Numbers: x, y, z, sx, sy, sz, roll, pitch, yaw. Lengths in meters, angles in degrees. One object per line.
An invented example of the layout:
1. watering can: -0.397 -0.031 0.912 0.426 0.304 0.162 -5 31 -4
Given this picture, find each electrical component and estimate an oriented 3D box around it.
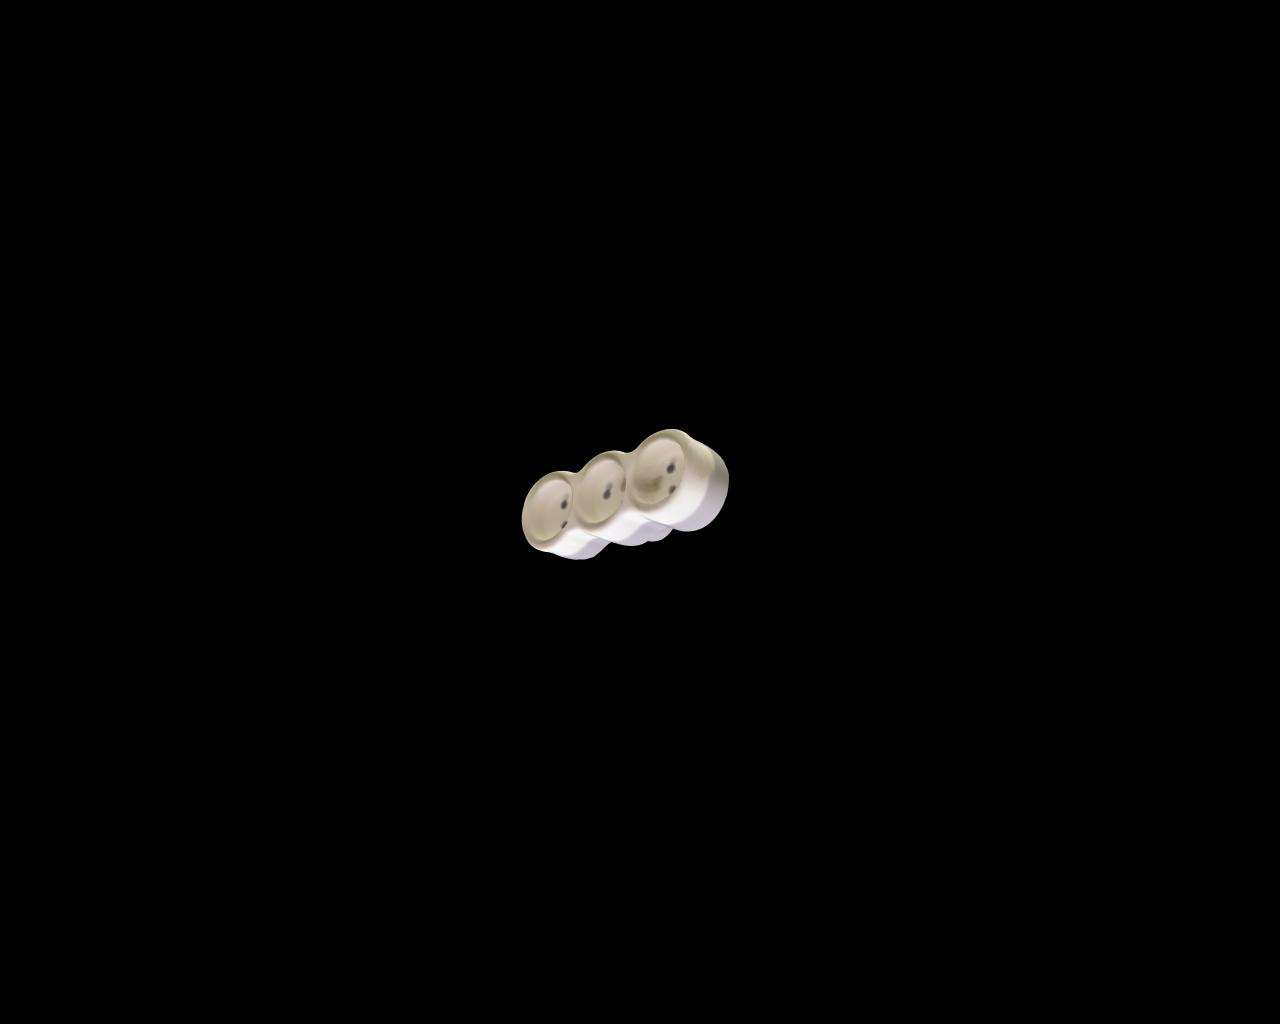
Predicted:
1. electrical component: 0.001 -0.003 0.650 0.138 0.052 0.074 -17 -27 38
